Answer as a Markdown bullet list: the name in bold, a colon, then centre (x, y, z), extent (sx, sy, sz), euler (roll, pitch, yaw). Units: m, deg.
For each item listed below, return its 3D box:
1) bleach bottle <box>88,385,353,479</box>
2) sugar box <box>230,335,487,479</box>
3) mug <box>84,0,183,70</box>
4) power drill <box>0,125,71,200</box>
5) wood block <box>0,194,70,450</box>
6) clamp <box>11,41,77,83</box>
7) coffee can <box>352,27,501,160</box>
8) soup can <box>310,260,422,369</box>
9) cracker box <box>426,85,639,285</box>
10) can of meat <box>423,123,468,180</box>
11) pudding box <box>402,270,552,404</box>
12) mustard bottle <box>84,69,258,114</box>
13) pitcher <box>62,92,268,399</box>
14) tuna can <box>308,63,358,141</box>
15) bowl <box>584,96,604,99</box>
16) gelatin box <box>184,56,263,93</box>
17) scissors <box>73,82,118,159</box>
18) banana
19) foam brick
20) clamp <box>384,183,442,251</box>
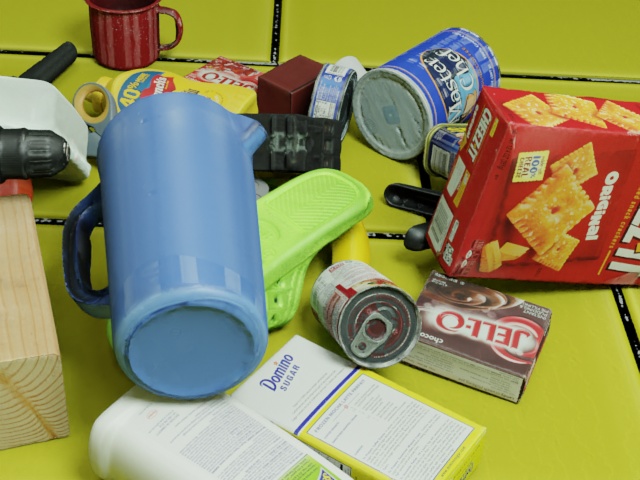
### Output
- **bleach bottle**: centre (-0.038, 0.183, 0.746), extent (0.251, 0.068, 0.102), euler (28, 44, 25)
- **sugar box**: centre (0.026, 0.145, 0.814), extent (0.176, 0.048, 0.093), euler (22, 41, 28)
- **mug**: centre (-0.221, -0.255, 1.273), extent (0.117, 0.081, 0.093), euler (4, 38, 1)
- **power drill**: centre (-0.306, -0.060, 0.943), extent (0.184, 0.188, 0.057), euler (0, 79, -6)
- **wood block**: centre (-0.262, 0.061, 0.859), extent (0.090, 0.091, 0.206), euler (-9, 39, -16)
- **clamp**: centre (-0.355, -0.163, 1.180), extent (0.164, 0.036, 0.210), euler (-3, 38, -8)
- **coffee can**: centre (0.117, -0.162, 1.166), extent (0.103, 0.103, 0.140), euler (29, 44, 28)
- **soup can**: centre (0.035, 0.058, 0.877), extent (0.068, 0.068, 0.102), euler (-6, 12, -13)
- **cracker box**: centre (0.221, -0.041, 0.941), extent (0.213, 0.164, 0.072), euler (4, 37, -19)
- **can of meat**: centre (0.168, -0.081, 1.079), extent (0.102, 0.057, 0.084), euler (-2, 18, -20)
- **pudding box**: centre (0.132, 0.081, 0.909), extent (0.114, 0.039, 0.090), euler (17, 40, 16)
- **mustard bottle**: centre (-0.170, -0.141, 1.150), extent (0.192, 0.058, 0.096), euler (15, 53, 14)
- **pitcher**: centre (-0.115, 0.007, 0.824), extent (0.144, 0.149, 0.243), euler (12, 35, -20)
- **tuna can**: centre (0.014, -0.146, 1.151), extent (0.034, 0.086, 0.086), euler (14, 39, 9)
- **bowl**: centre (0.293, -0.087, 1.125), extent (0.162, 0.055, 0.162), euler (2, 38, -2)
- **gelatin box**: centre (-0.103, -0.174, 1.221), extent (0.089, 0.030, 0.073), euler (25, 43, 25)
- **scissors**: centre (-0.203, -0.100, 1.095), extent (0.202, 0.016, 0.096), euler (23, 81, 24)
- **banana**: centre (0.008, -0.009, 1.020), extent (0.069, 0.037, 0.198), euler (-27, 44, -9)
- **foam brick**: centre (-0.028, -0.165, 1.200), extent (0.051, 0.053, 0.078), euler (28, 43, 27)
- **clamp**: centre (0.146, -0.027, 1.050), extent (0.171, 0.039, 0.120), euler (-2, 33, -16)
